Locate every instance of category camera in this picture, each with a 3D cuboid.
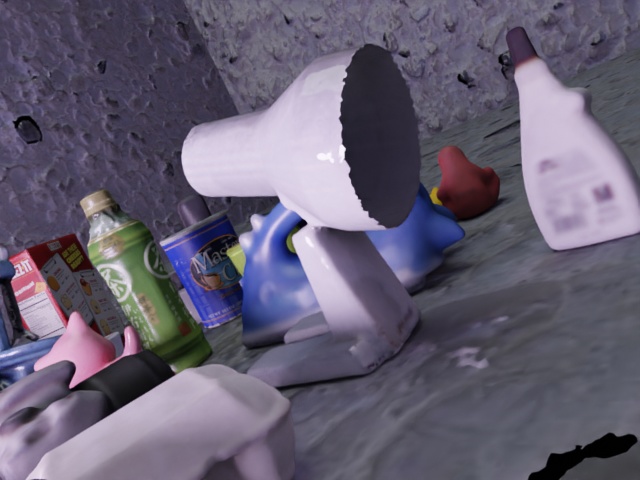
[{"bbox_3d":[-0.170,0.134,0.428,0.137,0.101,0.142,-32,10,-39],"label":"camera"}]

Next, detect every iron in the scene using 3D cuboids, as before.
[{"bbox_3d":[0.005,0.002,0.578,0.258,0.141,0.119,-25,8,10],"label":"iron"}]

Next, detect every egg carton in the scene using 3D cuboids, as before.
[{"bbox_3d":[-0.088,0.128,0.316,0.150,0.069,0.107,-30,9,-26],"label":"egg carton"}]

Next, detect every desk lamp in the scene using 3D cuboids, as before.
[{"bbox_3d":[-0.005,-0.011,0.427,0.202,0.213,0.118,-20,10,36],"label":"desk lamp"}]

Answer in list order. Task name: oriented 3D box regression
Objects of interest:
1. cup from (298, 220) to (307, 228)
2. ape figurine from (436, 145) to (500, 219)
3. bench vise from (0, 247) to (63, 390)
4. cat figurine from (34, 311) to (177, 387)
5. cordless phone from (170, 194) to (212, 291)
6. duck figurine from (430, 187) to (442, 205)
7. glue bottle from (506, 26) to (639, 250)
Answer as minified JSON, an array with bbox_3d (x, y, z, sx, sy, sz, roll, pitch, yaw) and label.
[{"bbox_3d":[-0.027,-0.006,0.910,0.091,0.095,0.117,-26,8,0],"label":"cup"},{"bbox_3d":[0.179,-0.077,0.720,0.077,0.092,0.076,-22,9,29],"label":"ape figurine"},{"bbox_3d":[-0.340,0.120,0.623,0.121,0.220,0.207,-25,8,9],"label":"bench vise"},{"bbox_3d":[-0.221,0.126,0.582,0.127,0.118,0.067,-22,9,26],"label":"cat figurine"},{"bbox_3d":[-0.223,0.025,1.002,0.148,0.185,0.094,-31,10,-32],"label":"cordless phone"},{"bbox_3d":[0.118,-0.054,0.787,0.104,0.086,0.078,-23,8,19],"label":"duck figurine"},{"bbox_3d":[0.181,-0.080,0.434,0.078,0.173,0.037,-18,11,44],"label":"glue bottle"}]
